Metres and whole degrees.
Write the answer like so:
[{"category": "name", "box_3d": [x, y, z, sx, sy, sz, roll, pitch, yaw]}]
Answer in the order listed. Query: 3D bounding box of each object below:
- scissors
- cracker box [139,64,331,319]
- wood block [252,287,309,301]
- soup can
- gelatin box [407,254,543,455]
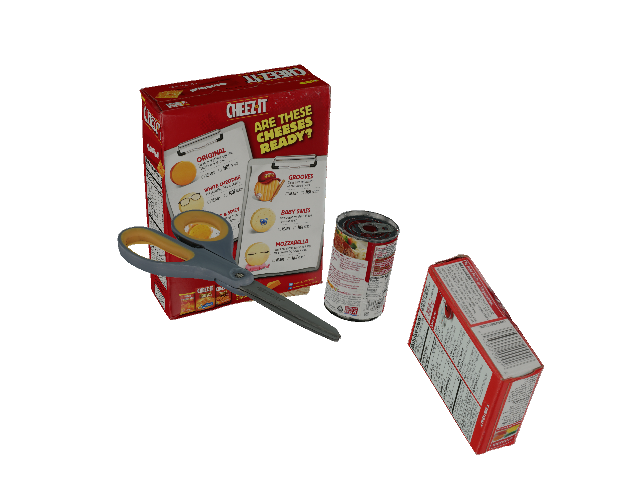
[{"category": "scissors", "box_3d": [-0.056, 0.019, 0.789, 0.202, 0.016, 0.096, 17, 34, 22]}, {"category": "cracker box", "box_3d": [-0.080, -0.046, 1.002, 0.164, 0.214, 0.072, -13, 33, -24]}, {"category": "wood block", "box_3d": [-0.089, -0.013, 1.354, 0.090, 0.090, 0.206, -6, 28, -22]}, {"category": "soup can", "box_3d": [0.043, 0.028, 1.146, 0.068, 0.102, 0.068, 7, 27, -4]}, {"category": "gelatin box", "box_3d": [0.087, 0.065, 0.610, 0.030, 0.073, 0.089, -14, 49, -19]}]
